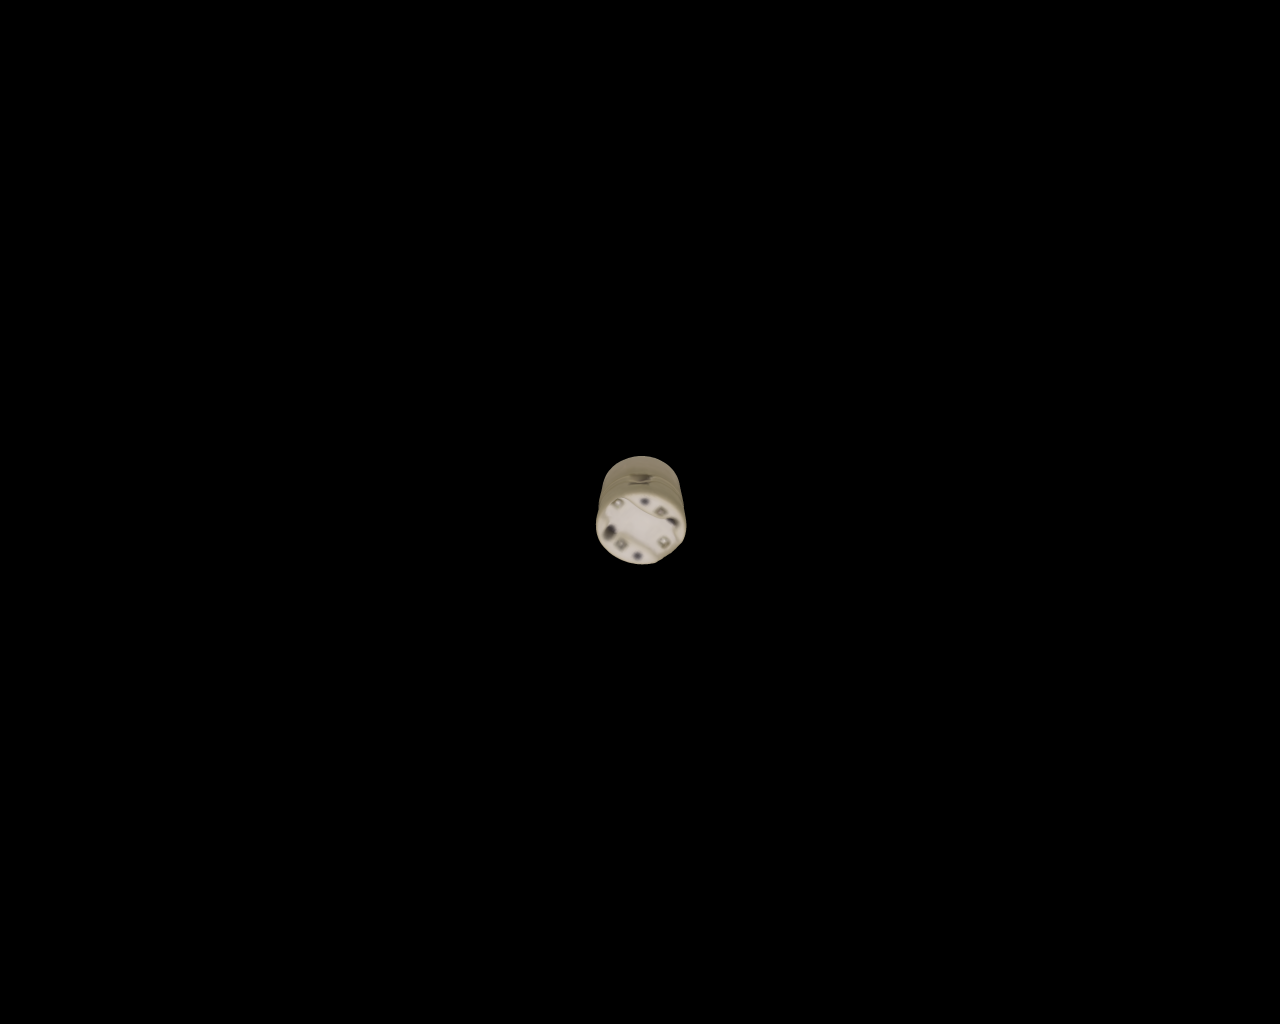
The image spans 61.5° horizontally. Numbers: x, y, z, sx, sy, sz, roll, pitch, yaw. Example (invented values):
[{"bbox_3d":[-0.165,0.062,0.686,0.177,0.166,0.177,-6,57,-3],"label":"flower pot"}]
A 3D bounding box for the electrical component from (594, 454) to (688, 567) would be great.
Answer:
[{"bbox_3d":[0.001,-0.003,0.650,0.055,0.055,0.047,0,34,0],"label":"electrical component"}]
